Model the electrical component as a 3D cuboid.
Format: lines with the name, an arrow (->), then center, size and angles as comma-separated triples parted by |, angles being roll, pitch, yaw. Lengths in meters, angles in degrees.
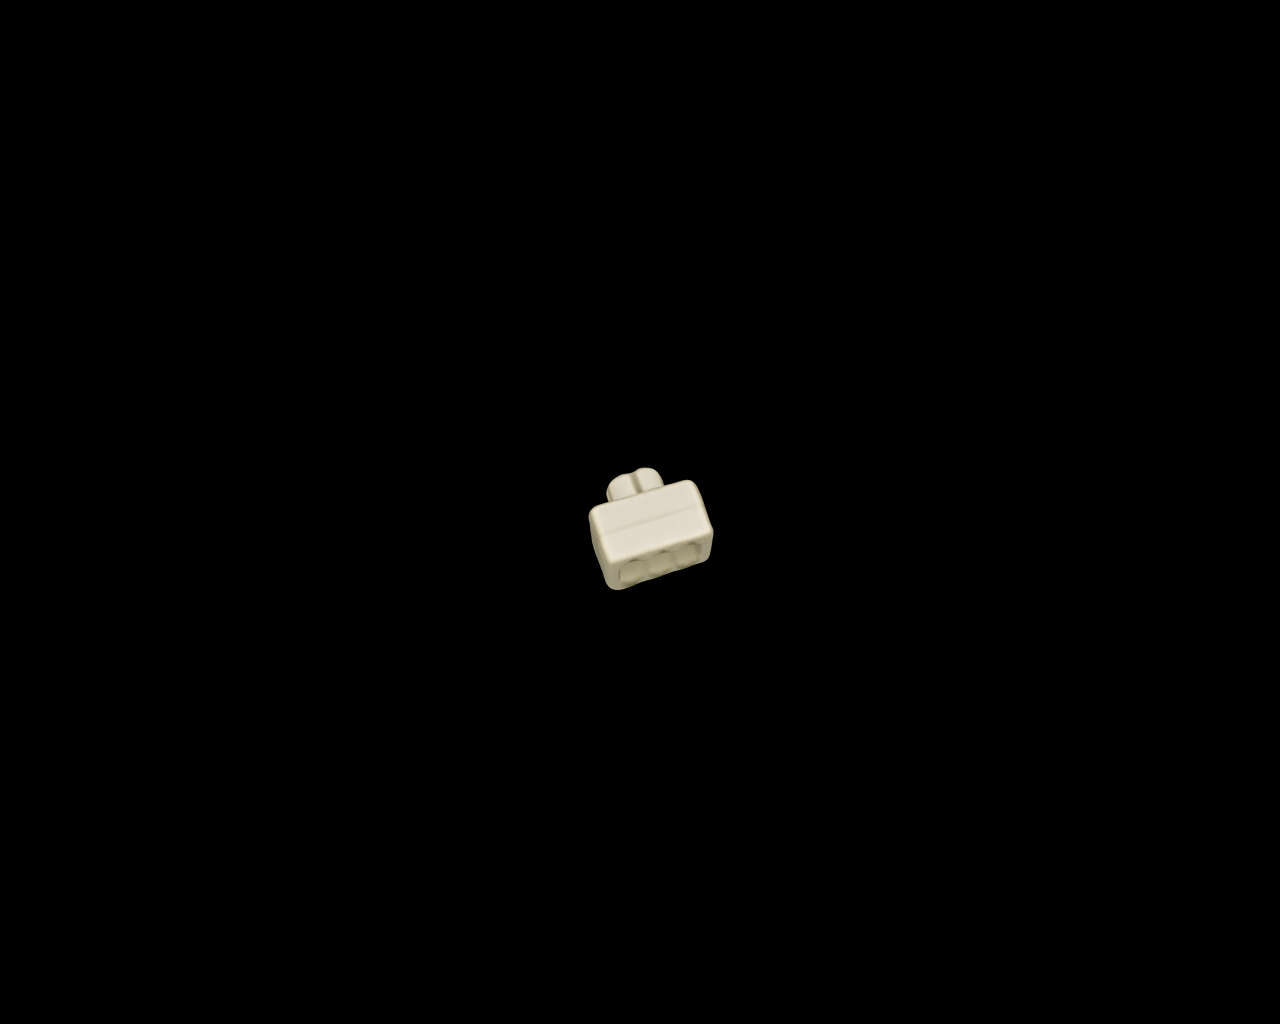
electrical component -> 0.001, -0.003, 0.650 | 0.066, 0.077, 0.047 | -17, -22, -7
